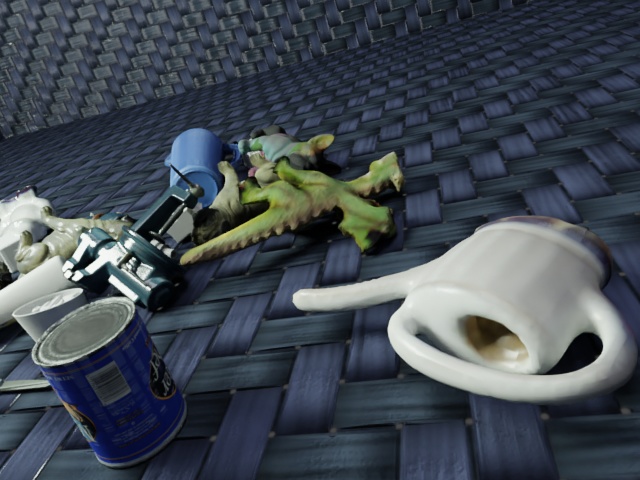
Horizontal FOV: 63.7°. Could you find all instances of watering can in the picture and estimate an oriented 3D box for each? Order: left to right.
[{"bbox_3d":[0.146,0.053,0.541,0.349,0.102,0.228,14,39,44],"label":"watering can"}]

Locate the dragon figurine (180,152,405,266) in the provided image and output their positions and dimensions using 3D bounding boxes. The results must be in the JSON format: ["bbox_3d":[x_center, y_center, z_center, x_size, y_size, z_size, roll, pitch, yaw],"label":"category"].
[{"bbox_3d":[0.003,-0.041,0.824,0.244,0.119,0.418,13,40,33],"label":"dragon figurine"}]

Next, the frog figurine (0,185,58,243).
[{"bbox_3d":[-0.701,-0.033,1.242,0.139,0.120,0.162,-23,61,-32],"label":"frog figurine"}]
